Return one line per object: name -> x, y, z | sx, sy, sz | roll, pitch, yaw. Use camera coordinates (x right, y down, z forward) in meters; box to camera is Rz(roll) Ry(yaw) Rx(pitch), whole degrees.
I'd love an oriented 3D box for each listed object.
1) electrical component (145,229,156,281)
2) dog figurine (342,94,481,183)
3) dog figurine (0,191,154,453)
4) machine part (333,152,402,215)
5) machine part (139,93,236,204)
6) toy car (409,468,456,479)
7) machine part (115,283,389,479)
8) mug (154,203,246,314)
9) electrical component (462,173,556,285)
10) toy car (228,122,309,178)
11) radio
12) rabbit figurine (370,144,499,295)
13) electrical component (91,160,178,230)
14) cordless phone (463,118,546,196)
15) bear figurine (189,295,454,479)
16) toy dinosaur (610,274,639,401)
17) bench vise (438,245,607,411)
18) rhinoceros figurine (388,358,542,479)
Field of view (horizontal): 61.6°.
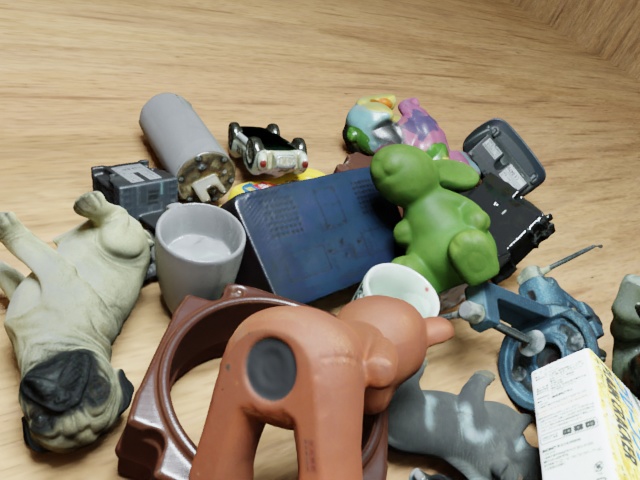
electrical component -> -0.172, 0.014, 0.588 | 0.063, 0.021, 0.094 | 42, 40, 23
dog figurine -> 0.158, -0.136, 0.878 | 0.191, 0.108, 0.219 | -7, 49, -35
dog figurine -> -0.189, 0.070, 0.466 | 0.172, 0.121, 0.191 | -22, 69, -38
machine part -> 0.096, -0.062, 0.794 | 0.179, 0.056, 0.179 | 16, 37, -12
machine part -> -0.175, -0.122, 0.696 | 0.079, 0.079, 0.243 | -5, 39, -32
toy car -> 0.089, 0.251, 0.370 | 0.103, 0.109, 0.162 | -30, 53, -9
machine part -> -0.046, 0.140, 0.448 | 0.201, 0.087, 0.201 | 20, 37, -6
mug -> -0.129, 0.022, 0.530 | 0.081, 0.107, 0.110 | -20, 51, -39
electrical component -> 0.223, -0.020, 0.722 | 0.134, 0.115, 0.058 | 44, -2, 38
toy car -> -0.076, -0.123, 0.734 | 0.073, 0.056, 0.202 | -3, 22, -22
radio -> -0.001, -0.002, 0.615 | 0.229, 0.073, 0.131 | -18, 85, -39
rabbit figurine -> 0.128, -0.039, 0.603 | 0.159, 0.121, 0.170 | -37, 99, -48
electrical component -> -0.201, -0.048, 0.608 | 0.075, 0.047, 0.119 | -16, 34, -38
cordless phone -> 0.319, -0.140, 0.987 | 0.146, 0.089, 0.184 | 50, 6, -2
bear figurine -> 0.016, 0.102, 0.385 | 0.120, 0.132, 0.195 | 3, -7, 29
toy dinosaur -> 0.380, 0.134, 0.565 | 0.405, 0.192, 0.131 | 2, 6, -37
bench vise -> 0.241, 0.096, 0.608 | 0.240, 0.129, 0.224 | 25, 52, -27
rhinoceros figurine -> 0.143, 0.183, 0.503 | 0.190, 0.073, 0.112 | 20, 35, -5
